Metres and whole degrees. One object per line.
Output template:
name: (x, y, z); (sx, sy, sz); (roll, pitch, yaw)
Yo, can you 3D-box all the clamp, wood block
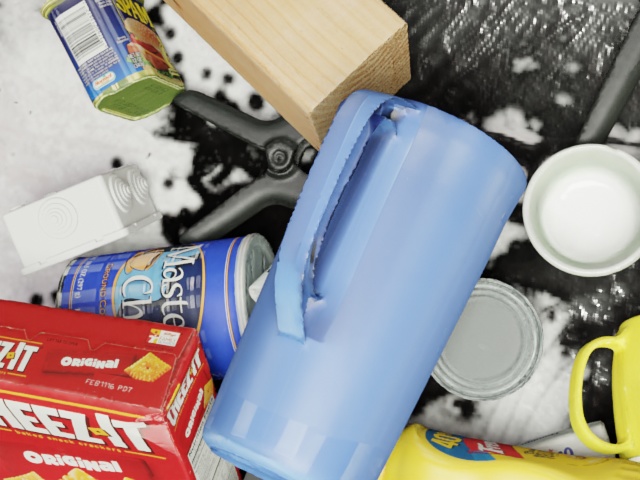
clamp: (0.229, -0.164, 0.736); (0.210, 0.036, 0.164); (-22, 84, 12)
clamp: (-0.033, -0.048, 0.794); (0.171, 0.039, 0.120); (5, 93, 13)
wood block: (-0.039, -0.169, 0.757); (0.090, 0.091, 0.206); (-43, 74, -5)

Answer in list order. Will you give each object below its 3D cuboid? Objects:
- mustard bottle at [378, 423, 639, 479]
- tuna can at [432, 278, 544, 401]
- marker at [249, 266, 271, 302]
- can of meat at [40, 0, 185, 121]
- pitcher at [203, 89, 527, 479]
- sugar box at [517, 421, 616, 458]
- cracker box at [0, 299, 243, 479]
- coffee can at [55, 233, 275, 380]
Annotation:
mustard bottle: (0.106, 0.155, 0.681); (0.192, 0.096, 0.058); (7, 89, 16)
tuna can: (0.115, 0.070, 0.757); (0.086, 0.033, 0.086); (-1, 88, 13)
marker: (-0.005, 0.001, 0.738); (0.020, 0.020, 0.121); (36, 58, 12)
can of meat: (-0.150, -0.140, 0.795); (0.057, 0.102, 0.084); (-28, 84, 11)
pitcher: (0.020, 0.035, 0.661); (0.149, 0.145, 0.242); (30, 74, -15)
sugar box: (0.180, 0.221, 0.731); (0.093, 0.048, 0.176); (-19, 80, 12)
cracker box: (-0.150, 0.138, 0.733); (0.164, 0.214, 0.072); (7, 50, 14)
coffee can: (-0.105, 0.054, 0.775); (0.140, 0.102, 0.103); (-7, 86, 13)
